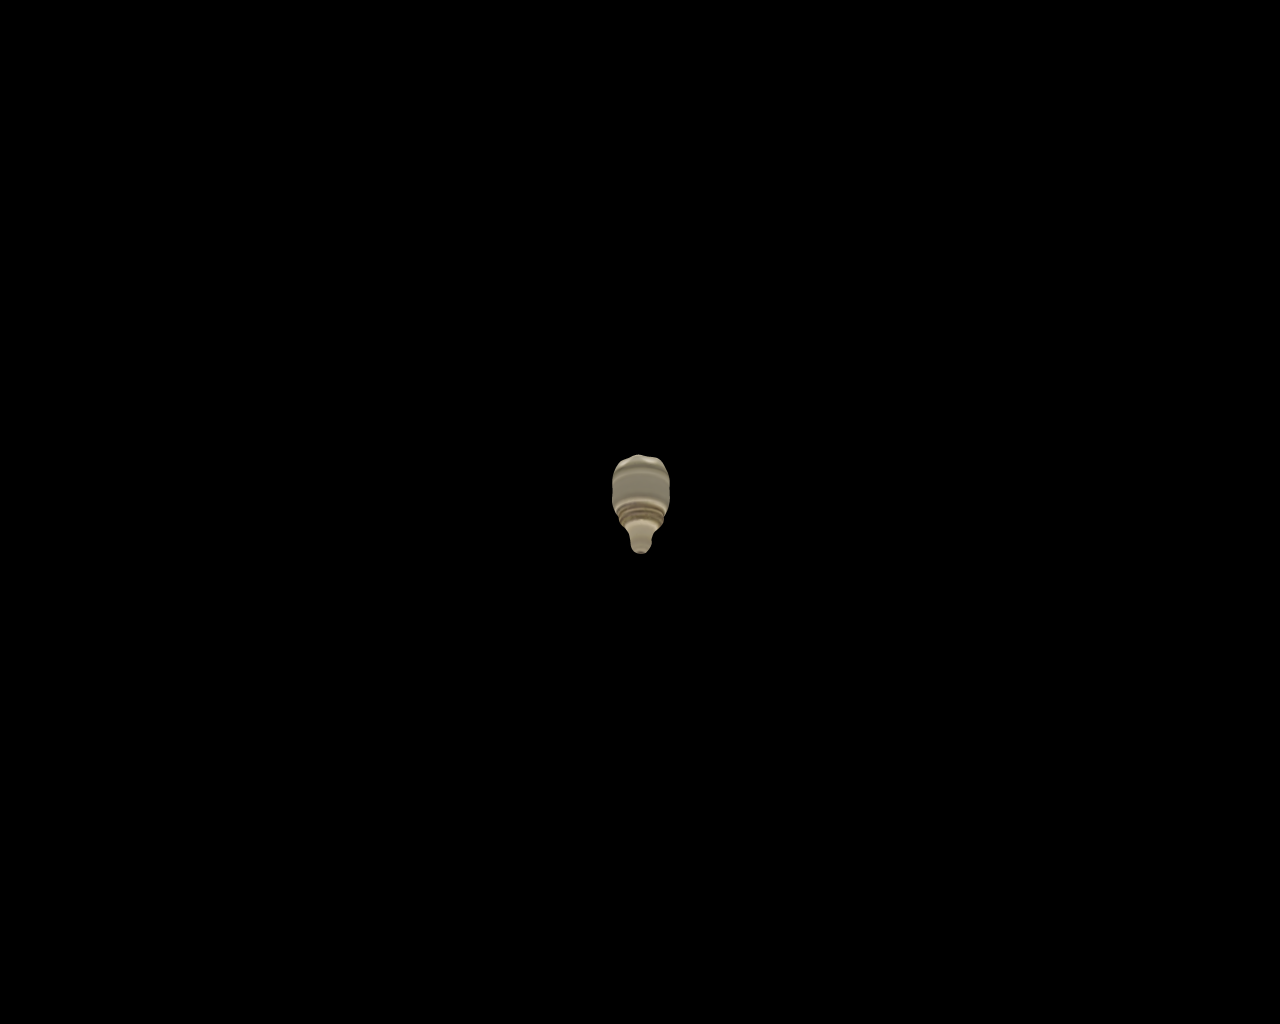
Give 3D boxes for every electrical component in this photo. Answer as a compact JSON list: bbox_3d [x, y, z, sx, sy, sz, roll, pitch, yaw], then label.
[{"bbox_3d":[0.001,-0.003,0.650,0.035,0.061,0.035,0,-27,0],"label":"electrical component"}]
